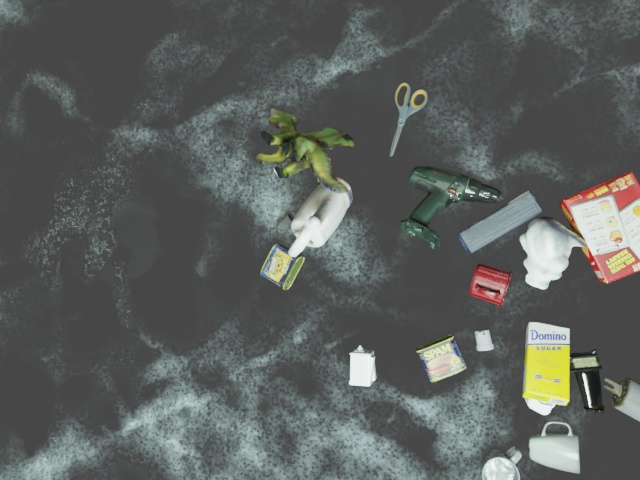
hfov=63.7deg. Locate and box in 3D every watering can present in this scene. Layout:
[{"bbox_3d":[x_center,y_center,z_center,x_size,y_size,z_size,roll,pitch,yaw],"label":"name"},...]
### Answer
[{"bbox_3d":[0.004,-0.064,1.271,0.104,0.343,0.227,35,71,-3],"label":"watering can"}]

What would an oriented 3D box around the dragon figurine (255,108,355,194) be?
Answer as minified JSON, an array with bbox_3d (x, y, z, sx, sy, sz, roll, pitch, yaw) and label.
[{"bbox_3d":[-0.012,-0.243,1.333,0.246,0.119,0.415,-31,51,-34],"label":"dragon figurine"}]

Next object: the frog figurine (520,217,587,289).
[{"bbox_3d":[0.527,0.029,1.221,0.158,0.121,0.140,-54,42,14],"label":"frog figurine"}]
